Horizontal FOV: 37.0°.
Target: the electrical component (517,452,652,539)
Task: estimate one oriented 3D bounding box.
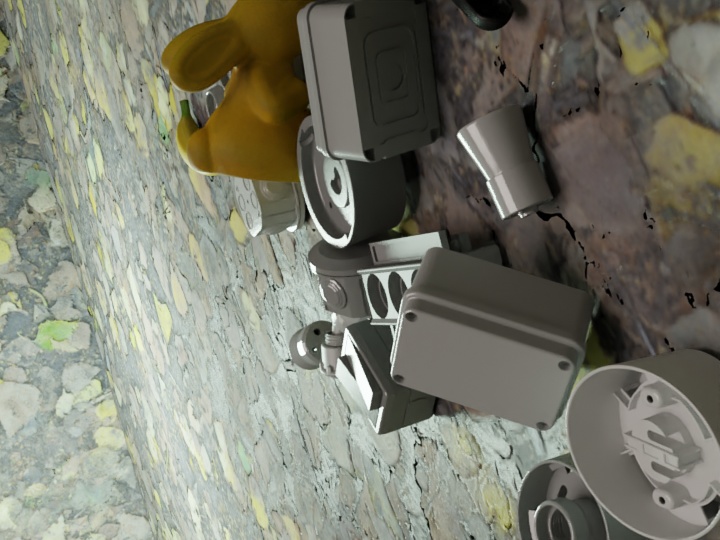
[{"bbox_3d":[0.149,0.164,0.693,0.099,0.064,0.099,10,102,60],"label":"electrical component"}]

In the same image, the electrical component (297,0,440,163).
[{"bbox_3d":[0.006,-0.139,0.767,0.057,0.078,0.113,14,119,49],"label":"electrical component"}]

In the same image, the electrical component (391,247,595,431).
[{"bbox_3d":[0.081,0.044,0.669,0.078,0.113,0.057,98,-167,-45],"label":"electrical component"}]

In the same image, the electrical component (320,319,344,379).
[{"bbox_3d":[-0.016,0.070,1.021,0.048,0.048,0.062,-161,65,-64],"label":"electrical component"}]

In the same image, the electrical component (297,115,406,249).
[{"bbox_3d":[-0.001,-0.077,0.862,0.108,0.060,0.108,48,147,48],"label":"electrical component"}]

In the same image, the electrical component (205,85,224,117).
[{"bbox_3d":[-0.126,-0.170,1.107,0.048,0.055,0.066,63,156,27],"label":"electrical component"}]

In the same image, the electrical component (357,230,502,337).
[{"bbox_3d":[0.054,0.011,0.785,0.121,0.063,0.078,-6,99,68],"label":"electrical component"}]

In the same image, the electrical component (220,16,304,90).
[{"bbox_3d":[-0.103,-0.196,1.027,0.108,0.060,0.108,48,147,48],"label":"electrical component"}]

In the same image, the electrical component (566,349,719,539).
[{"bbox_3d":[0.165,0.092,0.571,0.099,0.064,0.099,48,147,48],"label":"electrical component"}]

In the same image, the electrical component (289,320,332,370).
[{"bbox_3d":[-0.044,0.076,1.091,0.055,0.045,0.045,-32,75,67],"label":"electrical component"}]

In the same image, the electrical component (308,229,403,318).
[{"bbox_3d":[0.000,0.000,0.888,0.080,0.080,0.051,37,143,57],"label":"electrical component"}]

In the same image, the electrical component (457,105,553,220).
[{"bbox_3d":[0.093,-0.064,0.671,0.065,0.044,0.044,67,158,5],"label":"electrical component"}]

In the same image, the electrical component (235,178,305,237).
[{"bbox_3d":[-0.091,-0.075,1.093,0.080,0.051,0.080,48,147,48],"label":"electrical component"}]

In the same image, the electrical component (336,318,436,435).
[{"bbox_3d":[0.019,0.084,0.922,0.096,0.061,0.061,58,153,36],"label":"electrical component"}]

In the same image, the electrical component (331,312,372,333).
[{"bbox_3d":[0.000,0.032,0.965,0.040,0.040,0.046,66,152,20],"label":"electrical component"}]
